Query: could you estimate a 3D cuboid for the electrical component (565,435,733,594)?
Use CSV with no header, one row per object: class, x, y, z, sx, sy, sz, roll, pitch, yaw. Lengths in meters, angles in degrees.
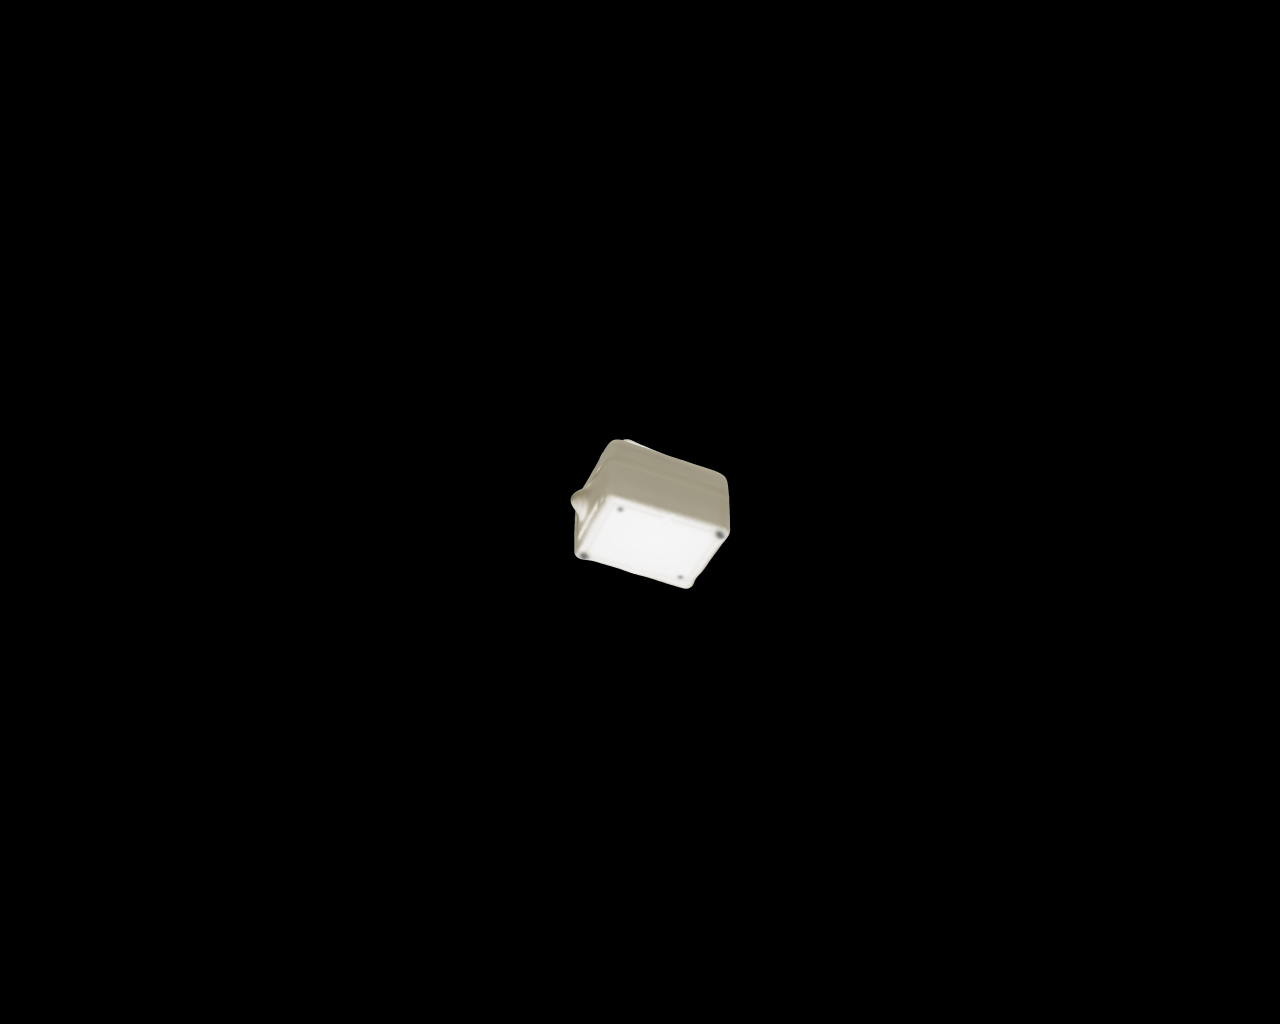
electrical component,0.001,-0.003,0.650,0.096,0.061,0.061,17,-48,-16
